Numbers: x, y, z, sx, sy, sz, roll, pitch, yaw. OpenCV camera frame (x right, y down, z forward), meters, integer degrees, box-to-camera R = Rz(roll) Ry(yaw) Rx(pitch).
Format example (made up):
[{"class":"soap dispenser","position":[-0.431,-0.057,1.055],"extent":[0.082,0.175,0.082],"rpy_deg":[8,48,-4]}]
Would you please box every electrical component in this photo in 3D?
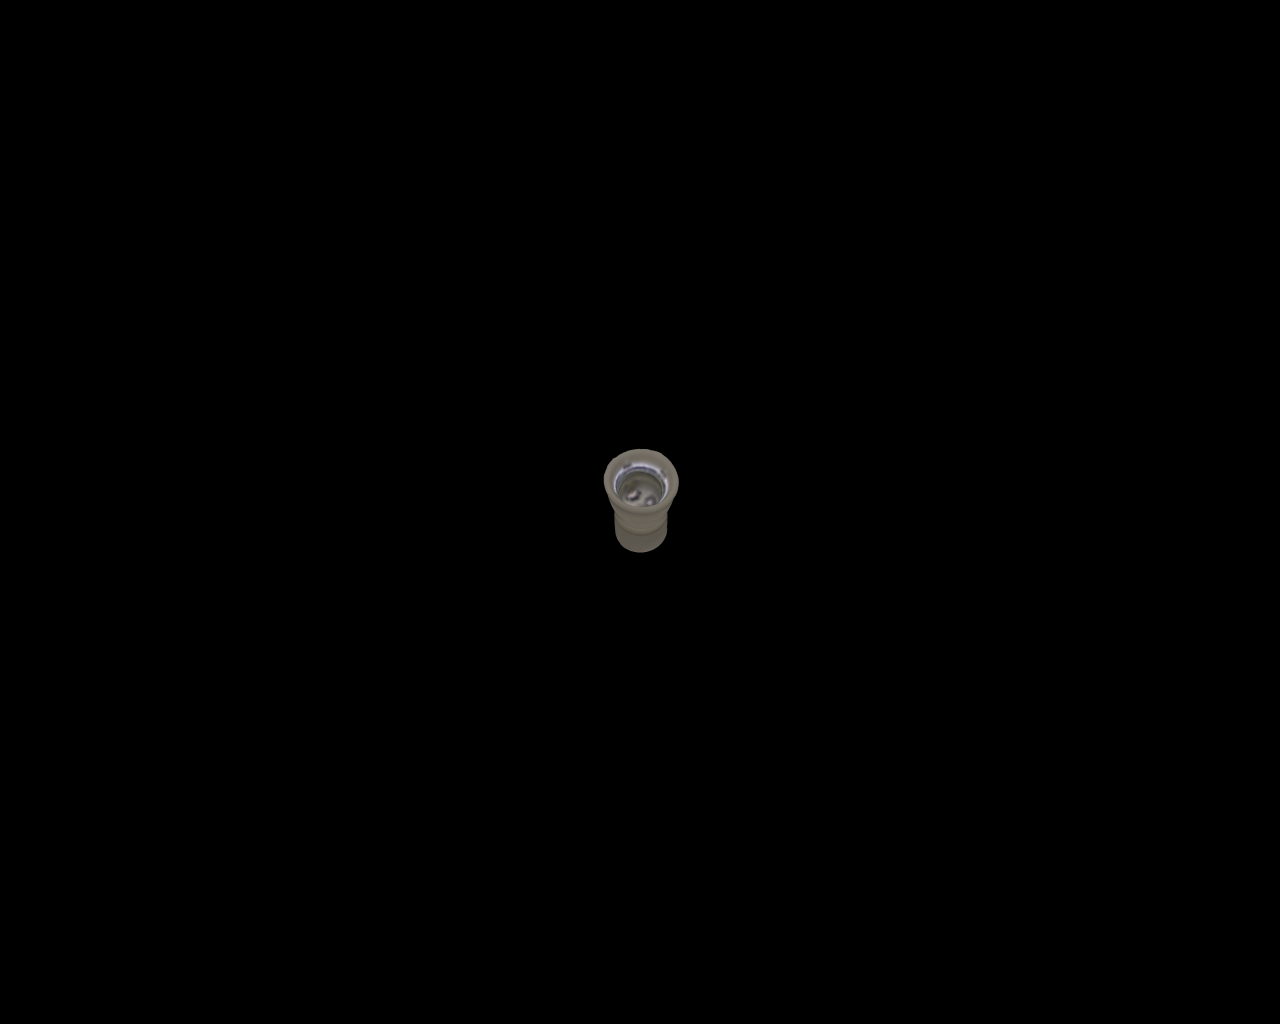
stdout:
[{"class":"electrical component","position":[0.001,-0.003,0.650],"extent":[0.044,0.044,0.065],"rpy_deg":[0,-32,0]}]
